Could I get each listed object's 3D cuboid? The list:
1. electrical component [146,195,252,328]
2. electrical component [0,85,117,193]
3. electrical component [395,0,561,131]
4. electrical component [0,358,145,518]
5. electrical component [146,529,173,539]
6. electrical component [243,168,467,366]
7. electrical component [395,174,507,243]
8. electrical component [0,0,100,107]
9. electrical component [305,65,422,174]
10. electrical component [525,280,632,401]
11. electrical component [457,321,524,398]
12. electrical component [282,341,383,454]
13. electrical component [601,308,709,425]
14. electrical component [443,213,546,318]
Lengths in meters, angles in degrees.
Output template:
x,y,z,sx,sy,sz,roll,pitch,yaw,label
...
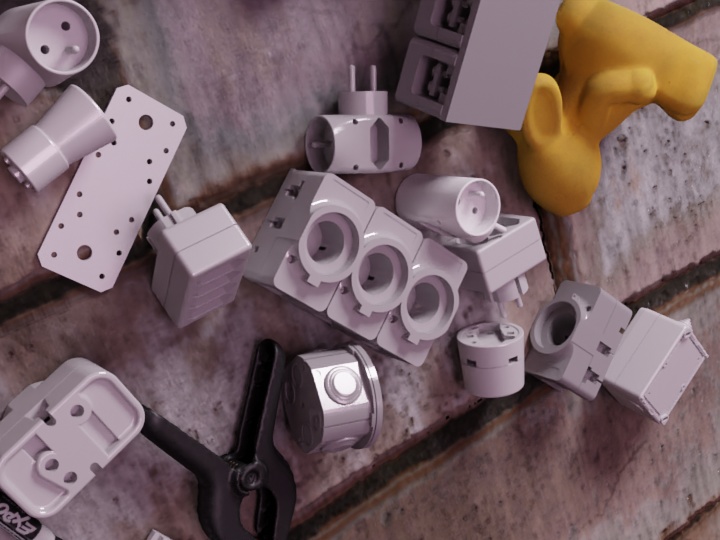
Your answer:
x,y,z,sx,sy,sz,roll,pitch,yaw,label
-0.118,-0.016,0.722,0.047,0.083,0.075,-29,74,-27,electrical component
-0.192,-0.080,0.678,0.065,0.044,0.044,-43,118,-15,electrical component
0.090,-0.185,0.785,0.089,0.062,0.150,-2,114,-45,electrical component
-0.194,0.105,0.693,0.095,0.059,0.053,-45,118,-19,electrical component
-0.121,0.234,0.767,0.089,0.050,0.055,39,76,-31,electrical component
0.000,0.000,0.803,0.150,0.062,0.089,31,80,-33,electrical component
0.081,-0.045,0.840,0.079,0.077,0.043,23,84,-34,electrical component
-0.201,-0.125,0.643,0.043,0.077,0.079,45,74,-30,electrical component
0.002,-0.112,0.798,0.077,0.043,0.079,-6,100,-32,electrical component
0.188,0.059,0.942,0.056,0.050,0.089,32,80,-33,electrical component
0.110,0.074,0.892,0.055,0.055,0.047,-18,111,-30,electrical component
-0.020,0.095,0.795,0.051,0.080,0.080,-7,101,-27,electrical component
0.270,0.081,0.989,0.096,0.061,0.062,-55,135,-8,electrical component
0.116,0.002,0.888,0.066,0.047,0.076,-30,112,-26,electrical component
